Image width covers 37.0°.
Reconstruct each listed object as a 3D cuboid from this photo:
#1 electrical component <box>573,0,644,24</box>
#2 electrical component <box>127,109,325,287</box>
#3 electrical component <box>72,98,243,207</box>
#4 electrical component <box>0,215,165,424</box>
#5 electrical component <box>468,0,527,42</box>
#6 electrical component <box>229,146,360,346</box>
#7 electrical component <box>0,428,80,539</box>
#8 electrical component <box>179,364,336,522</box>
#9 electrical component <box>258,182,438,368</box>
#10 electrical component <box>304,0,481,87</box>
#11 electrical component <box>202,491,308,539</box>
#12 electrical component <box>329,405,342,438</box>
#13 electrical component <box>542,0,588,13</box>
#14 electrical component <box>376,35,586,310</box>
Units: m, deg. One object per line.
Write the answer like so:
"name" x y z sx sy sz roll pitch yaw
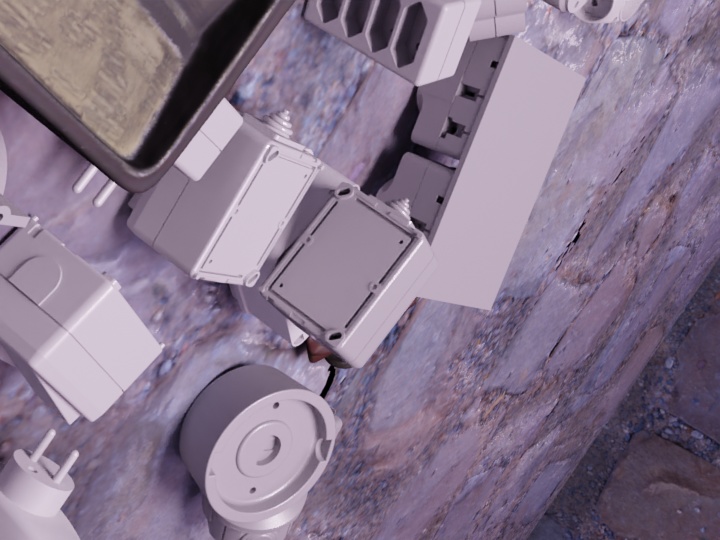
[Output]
"electrical component" 0.212 -0.247 0.874 0.077 0.044 0.079 -33 149 -43
"electrical component" -0.070 -0.048 0.569 0.096 0.061 0.062 -58 157 9
"electrical component" -0.104 -0.063 0.497 0.076 0.047 0.065 -53 158 -4
"electrical component" -0.146 0.031 0.528 0.061 0.062 0.096 -48 157 -16
"electrical component" 0.096 -0.182 0.650 0.138 0.074 0.052 25 56 -82
"electrical component" -0.043 -0.016 0.673 0.078 0.057 0.113 -46 156 -21
"electrical component" -0.179 0.122 0.571 0.079 0.077 0.043 -55 158 2
"electrical component" -0.079 0.120 0.777 0.108 0.060 0.108 -20 125 -31
"electrical component" 0.000 0.000 0.620 0.096 0.062 0.061 -52 158 -6
"electrical component" 0.027 -0.147 0.595 0.076 0.083 0.047 -27 145 -49
"electrical component" -0.083 0.175 0.835 0.080 0.080 0.051 -36 157 -38
"electrical component" -0.051 0.140 0.898 0.064 0.042 0.081 -16 137 -55
"electrical component" 0.135 -0.211 0.756 0.045 0.055 0.045 -43 155 -26
"electrical component" 0.079 -0.073 0.778 0.105 0.060 0.186 12 102 -52
